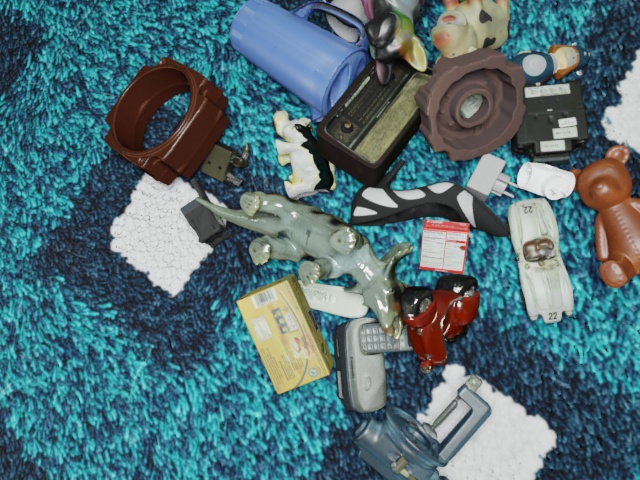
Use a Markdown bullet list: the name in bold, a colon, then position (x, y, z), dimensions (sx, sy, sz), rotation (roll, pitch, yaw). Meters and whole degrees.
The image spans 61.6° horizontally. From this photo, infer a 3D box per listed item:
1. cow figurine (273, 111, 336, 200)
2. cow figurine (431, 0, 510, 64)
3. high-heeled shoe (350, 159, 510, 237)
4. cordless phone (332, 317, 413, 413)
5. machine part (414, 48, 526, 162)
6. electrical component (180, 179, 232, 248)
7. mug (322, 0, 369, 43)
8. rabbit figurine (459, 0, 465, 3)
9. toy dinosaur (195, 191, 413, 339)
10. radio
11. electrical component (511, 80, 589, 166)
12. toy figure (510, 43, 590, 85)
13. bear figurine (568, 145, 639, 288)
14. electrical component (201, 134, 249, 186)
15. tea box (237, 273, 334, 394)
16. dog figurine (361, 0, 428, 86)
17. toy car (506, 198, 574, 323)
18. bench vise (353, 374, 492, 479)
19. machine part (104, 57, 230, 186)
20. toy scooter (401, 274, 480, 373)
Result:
- **cow figurine**: position (-0.029, -0.158, 0.958), dimensions (0.098, 0.068, 0.167), rotation (-13, 81, 2)
- **cow figurine**: position (0.249, -0.343, 0.895), dimensions (0.086, 0.195, 0.127), rotation (2, 108, 44)
- **high-heeled shoe**: position (0.174, -0.032, 0.896), dimensions (0.249, 0.086, 0.145), rotation (35, 90, 19)
- **cordless phone**: position (0.117, 0.197, 0.872), dimensions (0.184, 0.088, 0.146), rotation (-3, 79, -10)
- **machine part**: position (0.238, -0.213, 0.851), dimensions (0.179, 0.179, 0.056), rotation (-26, 36, 5)
- **electrical component**: position (-0.214, -0.049, 0.968), dimensions (0.048, 0.075, 0.119), rotation (-34, 80, 2)
- **mug**: position (0.066, -0.435, 0.990), dimensions (0.110, 0.080, 0.107), rotation (40, 78, 21)
- **rabbit figurine**: position (0.237, -0.495, 0.918), dimensions (0.121, 0.170, 0.159), rotation (-3, 79, 10)
- **toy dinosaur**: position (-0.008, 0.000, 0.893), dimensions (0.405, 0.192, 0.131), rotation (32, 102, 29)
- **radio**: position (0.101, -0.214, 0.916), dimensions (0.131, 0.073, 0.229), rotation (33, 70, 14)
- **electrical component**: position (0.379, -0.192, 0.898), dimensions (0.115, 0.058, 0.134), rotation (-2, 80, 12)
- **toy figure**: position (0.387, -0.296, 0.917), dimensions (0.155, 0.058, 0.064), rotation (-14, 115, 6)
- **bear figurine**: position (0.459, -0.042, 0.823), dimensions (0.120, 0.132, 0.196), rotation (-28, 82, 33)
- **electrical component**: position (-0.178, -0.152, 0.998), dimensions (0.102, 0.045, 0.078), rotation (21, 113, 15)
- **tea box**: position (-0.055, 0.153, 0.886), dimensions (0.098, 0.068, 0.169), rotation (-22, 93, 10)
- **dog figurine**: position (0.133, -0.370, 0.888), dimensions (0.109, 0.191, 0.219), rotation (-7, 90, 34)
- **toy car**: position (0.352, 0.032, 0.863), dimensions (0.074, 0.056, 0.201), rotation (-10, 78, 8)
- **bench vise**: position (0.180, 0.314, 0.812), dimensions (0.224, 0.129, 0.240), rotation (40, 96, 16)
- **machine part**: position (-0.282, -0.219, 0.979), dimensions (0.202, 0.087, 0.201), rotation (34, 87, 29)
- **toy scooter**: position (0.188, 0.129, 0.835), dimensions (0.075, 0.184, 0.135), rotation (2, 98, 45)
